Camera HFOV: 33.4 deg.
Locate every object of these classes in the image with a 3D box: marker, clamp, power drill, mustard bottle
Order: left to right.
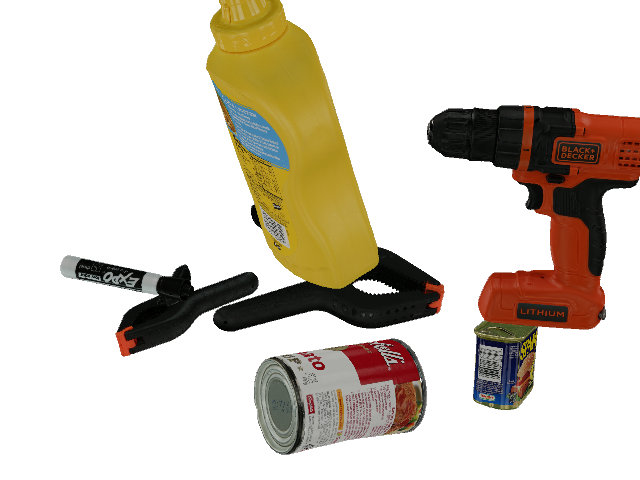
[{"bbox_3d":[-0.158,0.031,0.875,0.121,0.020,0.020,10,4,22],"label":"marker"},{"bbox_3d":[-0.149,0.073,1.162,0.120,0.039,0.171,-6,25,33],"label":"clamp"},{"bbox_3d":[-0.022,-0.066,0.620,0.058,0.191,0.096,-31,40,-15],"label":"mustard bottle"},{"bbox_3d":[0.008,0.044,1.003,0.210,0.036,0.164,15,45,10],"label":"clamp"},{"bbox_3d":[0.176,-0.021,0.883,0.184,0.188,0.057,5,29,8],"label":"power drill"}]

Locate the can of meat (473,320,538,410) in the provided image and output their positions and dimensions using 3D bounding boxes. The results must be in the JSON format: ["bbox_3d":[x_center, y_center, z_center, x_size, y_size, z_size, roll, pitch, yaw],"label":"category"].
[{"bbox_3d":[0.207,0.134,1.192,0.058,0.084,0.102,8,13,25],"label":"can of meat"}]

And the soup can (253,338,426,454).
[{"bbox_3d":[0.013,0.108,0.742,0.102,0.068,0.069,-5,2,-30],"label":"soup can"}]
